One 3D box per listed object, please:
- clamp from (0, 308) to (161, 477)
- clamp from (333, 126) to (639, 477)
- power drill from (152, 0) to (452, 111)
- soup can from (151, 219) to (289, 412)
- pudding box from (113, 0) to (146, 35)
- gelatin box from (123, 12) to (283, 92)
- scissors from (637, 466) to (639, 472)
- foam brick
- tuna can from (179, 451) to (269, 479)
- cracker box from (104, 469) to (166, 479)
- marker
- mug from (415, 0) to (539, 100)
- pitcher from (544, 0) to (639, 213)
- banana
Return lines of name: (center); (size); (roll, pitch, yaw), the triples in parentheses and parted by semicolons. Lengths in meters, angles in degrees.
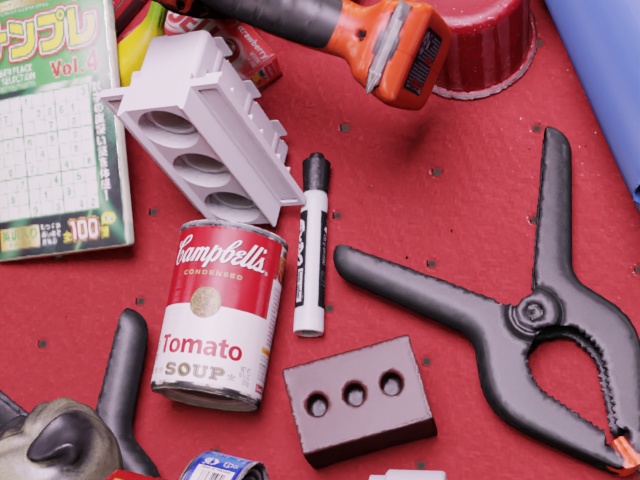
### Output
clamp: (-0.132, 0.127, 0.642); (0.120, 0.039, 0.171); (-33, 73, 7)
clamp: (0.130, 0.038, 0.627); (0.164, 0.036, 0.210); (-36, 67, -6)
power drill: (-0.021, -0.133, 0.621); (0.188, 0.184, 0.057); (23, 100, 12)
soup can: (-0.060, 0.047, 0.644); (0.068, 0.068, 0.102); (5, 72, 13)
pudding box: (-0.179, -0.195, 0.771); (0.113, 0.039, 0.090); (35, 79, 18)
gelatin box: (-0.081, -0.128, 0.732); (0.073, 0.030, 0.089); (-37, 68, -4)
scissors: (0.242, 0.192, 0.556); (0.202, 0.016, 0.096); (20, 96, 33)
foam brick: (0.023, 0.094, 0.618); (0.078, 0.051, 0.053); (-17, 68, 4)
tuna can: (-0.058, 0.162, 0.591); (0.034, 0.086, 0.086); (11, 72, 15)
cracker box: (-0.048, 0.237, 0.517); (0.164, 0.072, 0.214); (8, 103, 17)
marker: (-0.004, 0.001, 0.676); (0.020, 0.020, 0.121); (-1, 70, 10)
mug: (0.091, -0.160, 0.683); (0.093, 0.081, 0.117); (-6, 69, 8)
pitcher: (0.219, -0.116, 0.628); (0.145, 0.149, 0.243); (-27, 63, 16)
banana: (-0.176, -0.114, 0.729); (0.198, 0.037, 0.069); (-8, 87, 25)
